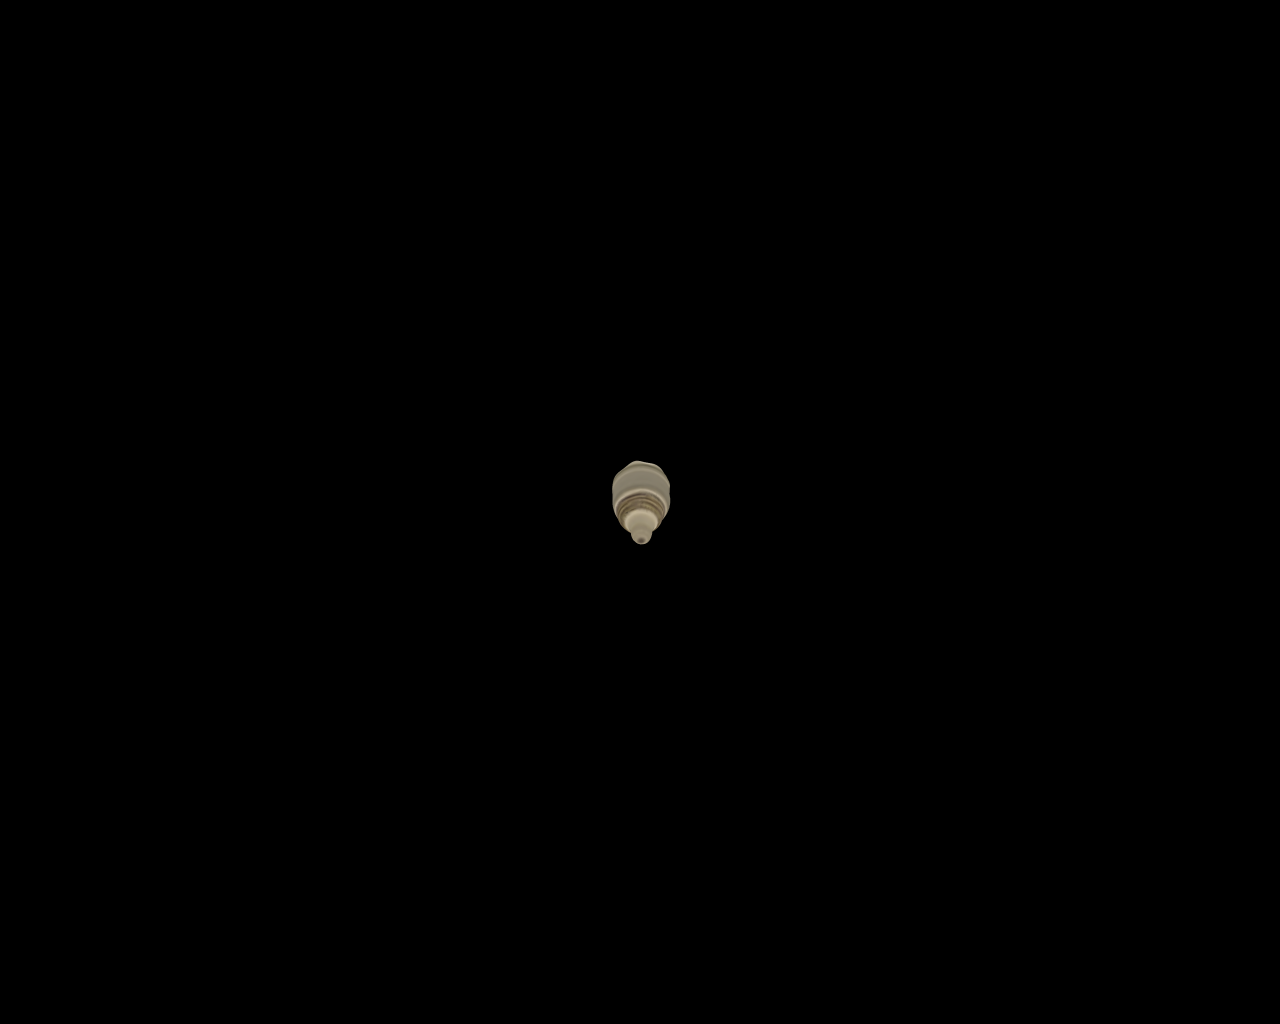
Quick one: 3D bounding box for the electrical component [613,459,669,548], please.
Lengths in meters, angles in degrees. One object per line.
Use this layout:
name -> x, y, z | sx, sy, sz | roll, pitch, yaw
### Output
electrical component -> 0.001, -0.003, 0.650 | 0.035, 0.035, 0.061 | 0, 40, 0
